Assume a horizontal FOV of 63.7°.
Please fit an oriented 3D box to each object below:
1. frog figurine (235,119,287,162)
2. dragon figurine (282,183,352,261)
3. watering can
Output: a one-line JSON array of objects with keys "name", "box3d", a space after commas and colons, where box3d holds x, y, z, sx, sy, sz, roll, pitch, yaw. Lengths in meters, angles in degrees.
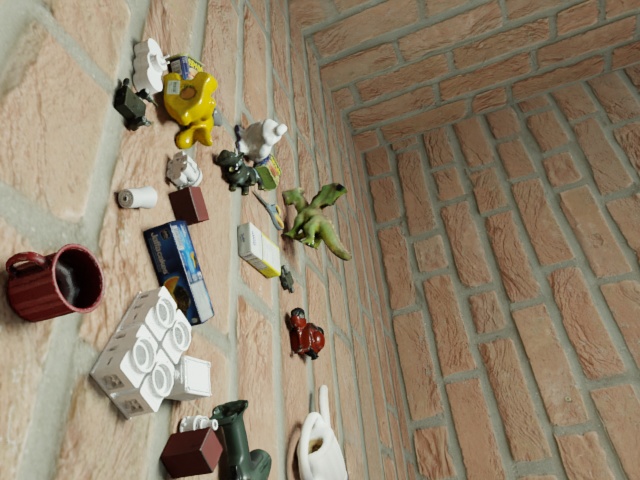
[{"name": "frog figurine", "box3d": [-0.167, -0.311, 1.568, 0.141, 0.159, 0.120, -89, 160, -49]}, {"name": "dragon figurine", "box3d": [0.005, -0.086, 1.702, 0.120, 0.413, 0.244, 33, 80, -47]}, {"name": "watering can", "box3d": [0.010, 0.557, 1.379, 0.351, 0.103, 0.223, -51, 124, -72]}]
